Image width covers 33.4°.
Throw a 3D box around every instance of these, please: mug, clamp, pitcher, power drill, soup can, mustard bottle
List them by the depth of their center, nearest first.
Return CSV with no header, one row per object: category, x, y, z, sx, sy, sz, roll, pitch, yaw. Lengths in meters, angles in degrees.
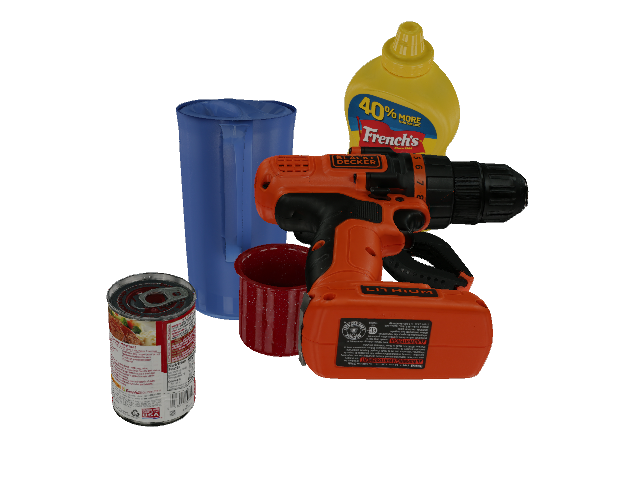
power drill,0.052,0.006,0.658,0.184,0.057,0.187,-1,33,-3
soup can,-0.131,0.086,0.836,0.068,0.102,0.068,3,28,-2
mustard bottle,0.066,-0.097,0.887,0.096,0.192,0.058,23,49,19
mug,-0.030,0.064,1.032,0.117,0.081,0.093,26,35,38
pitcher,-0.096,-0.035,1.206,0.145,0.243,0.148,16,22,38
clamp,0.082,0.008,1.262,0.210,0.036,0.164,37,41,26
